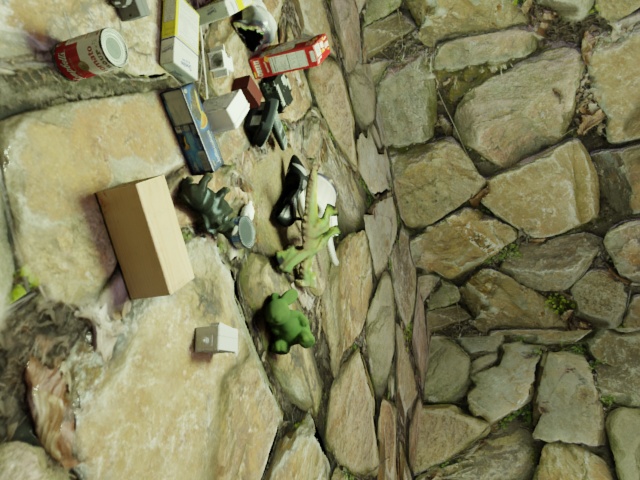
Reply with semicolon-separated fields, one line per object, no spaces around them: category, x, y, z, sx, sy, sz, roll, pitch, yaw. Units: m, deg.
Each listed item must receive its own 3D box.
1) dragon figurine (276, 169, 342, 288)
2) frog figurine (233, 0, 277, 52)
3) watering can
dragon figurine;-0.051;-0.001;1.561;0.247;0.123;0.400;-53;147;-31
frog figurine;-0.183;-0.667;1.540;0.136;0.122;0.162;33;61;-39
watering can;0.005;-0.091;1.808;0.341;0.103;0.230;63;30;-33
